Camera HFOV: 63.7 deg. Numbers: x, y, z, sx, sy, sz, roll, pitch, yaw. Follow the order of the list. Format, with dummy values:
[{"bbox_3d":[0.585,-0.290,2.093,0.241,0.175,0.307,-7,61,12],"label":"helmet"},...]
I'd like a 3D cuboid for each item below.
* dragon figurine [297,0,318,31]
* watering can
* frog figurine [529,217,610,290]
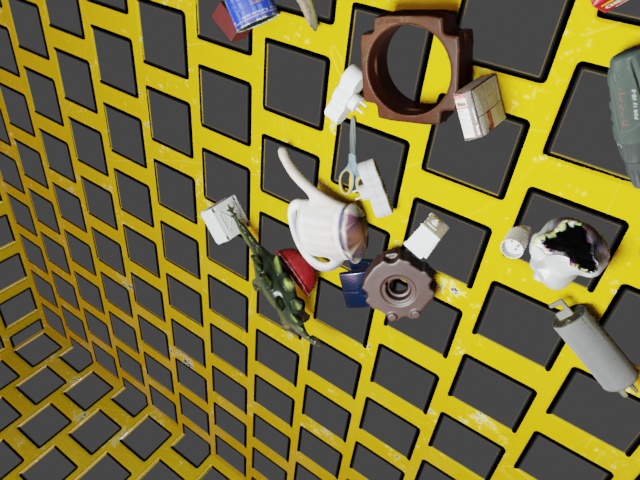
[{"bbox_3d":[-0.139,-0.582,0.972,0.121,0.247,0.407,-19,103,39],"label":"dragon figurine"},{"bbox_3d":[0.004,-0.065,1.283,0.224,0.106,0.341,7,121,35],"label":"watering can"},{"bbox_3d":[0.473,0.032,0.991,0.138,0.124,0.157,12,161,23],"label":"frog figurine"}]
